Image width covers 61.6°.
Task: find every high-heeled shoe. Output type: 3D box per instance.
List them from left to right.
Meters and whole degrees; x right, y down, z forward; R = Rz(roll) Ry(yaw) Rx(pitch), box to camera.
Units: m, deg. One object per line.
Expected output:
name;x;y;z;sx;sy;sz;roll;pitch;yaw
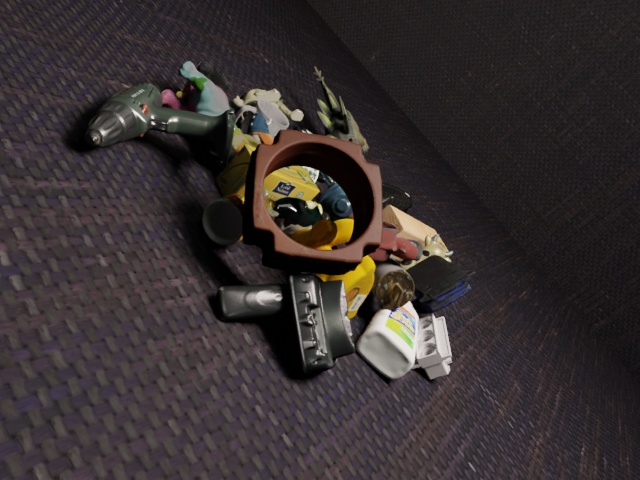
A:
high-heeled shoe;0.180;-0.107;1.425;0.248;0.086;0.145;50;4;-46

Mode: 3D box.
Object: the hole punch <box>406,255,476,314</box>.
hole punch;0.245;0.106;1.131;0.116;0.142;0.092;36;-36;53

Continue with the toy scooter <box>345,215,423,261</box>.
toy scooter;0.094;-0.003;1.018;0.184;0.075;0.135;24;16;39

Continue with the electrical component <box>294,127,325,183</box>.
electrical component;-0.028;-0.219;1.346;0.114;0.058;0.134;30;28;-36

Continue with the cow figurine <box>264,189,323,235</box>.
cow figurine;-0.069;-0.044;0.953;0.167;0.098;0.068;13;47;-53

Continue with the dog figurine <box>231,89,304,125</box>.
dog figurine;-0.142;-0.314;1.283;0.172;0.121;0.191;35;12;-32

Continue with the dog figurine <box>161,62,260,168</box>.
dog figurine;-0.192;-0.223;1.028;0.219;0.108;0.191;49;21;-4

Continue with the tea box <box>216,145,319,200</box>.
tea box;-0.095;-0.100;0.999;0.169;0.098;0.068;14;39;-48

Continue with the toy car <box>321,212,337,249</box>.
toy car;-0.002;-0.003;1.052;0.073;0.056;0.202;31;29;-47

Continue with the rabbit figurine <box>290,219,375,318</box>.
rabbit figurine;0.003;0.036;0.913;0.122;0.162;0.173;-4;35;-46

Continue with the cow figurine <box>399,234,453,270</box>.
cow figurine;0.236;0.056;1.263;0.085;0.127;0.195;52;27;5

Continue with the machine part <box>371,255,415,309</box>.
machine part;0.127;0.071;1.057;0.079;0.079;0.243;41;5;-13

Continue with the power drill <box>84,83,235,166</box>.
power drill;-0.241;-0.176;0.849;0.207;0.085;0.232;6;29;-11

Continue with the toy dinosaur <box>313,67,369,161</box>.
toy dinosaur;0.061;-0.293;1.459;0.198;0.105;0.472;59;8;-50

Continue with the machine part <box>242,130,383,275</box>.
machine part;-0.012;-0.053;0.810;0.201;0.087;0.201;7;70;-17

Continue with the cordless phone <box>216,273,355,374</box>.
cordless phone;-0.052;0.121;0.760;0.184;0.089;0.146;0;74;-32

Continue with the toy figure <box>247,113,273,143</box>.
toy figure;-0.109;-0.174;1.070;0.058;0.064;0.154;-73;147;-68

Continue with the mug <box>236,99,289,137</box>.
mug;-0.136;-0.231;1.124;0.109;0.107;0.081;10;41;-47

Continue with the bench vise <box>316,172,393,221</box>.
bench vise;0.046;-0.116;1.235;0.240;0.129;0.223;55;22;10
